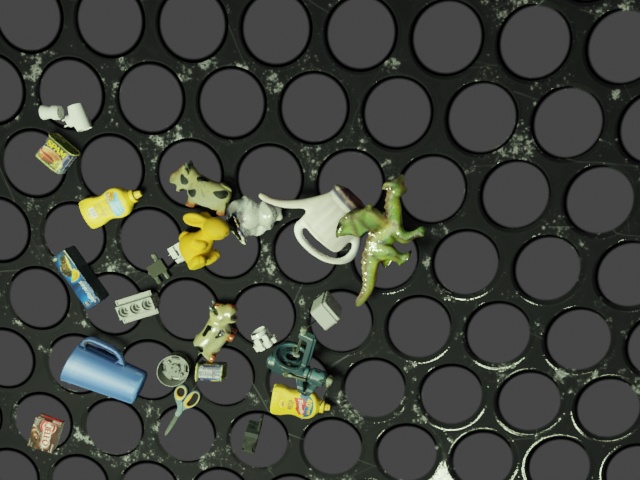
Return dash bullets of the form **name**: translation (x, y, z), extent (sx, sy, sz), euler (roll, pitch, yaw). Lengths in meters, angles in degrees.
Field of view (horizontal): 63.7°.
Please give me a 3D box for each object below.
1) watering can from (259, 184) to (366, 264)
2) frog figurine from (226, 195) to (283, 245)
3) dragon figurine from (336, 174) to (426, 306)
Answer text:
- **watering can**: translation (0.005, -0.077, 1.537), extent (0.345, 0.223, 0.105), euler (43, 10, -15)
- **frog figurine**: translation (-0.202, -0.077, 1.572), extent (0.161, 0.135, 0.123), euler (-34, 23, -26)
- **dragon figurine**: translation (0.148, -0.005, 1.505), extent (0.241, 0.408, 0.124), euler (31, 8, -23)
